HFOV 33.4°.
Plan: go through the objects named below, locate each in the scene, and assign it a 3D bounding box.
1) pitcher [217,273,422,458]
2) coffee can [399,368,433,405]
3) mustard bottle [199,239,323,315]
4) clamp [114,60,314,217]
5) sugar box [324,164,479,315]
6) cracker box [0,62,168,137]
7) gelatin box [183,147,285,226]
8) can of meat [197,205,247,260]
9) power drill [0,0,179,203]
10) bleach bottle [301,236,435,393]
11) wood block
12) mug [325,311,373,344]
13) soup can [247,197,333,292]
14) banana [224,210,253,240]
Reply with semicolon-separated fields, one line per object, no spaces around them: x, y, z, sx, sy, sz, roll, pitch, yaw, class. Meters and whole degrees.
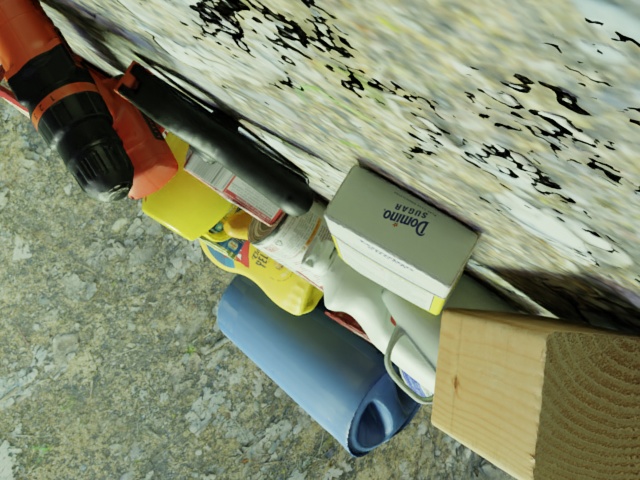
-0.001;0.115;1.199;0.243;0.149;0.144;35;180;32;pitcher
0.140;0.120;1.037;0.103;0.103;0.140;32;175;-6;coffee can
-0.073;-0.006;1.138;0.192;0.096;0.058;31;-161;20;mustard bottle
-0.072;-0.071;0.782;0.171;0.039;0.120;31;-179;-15;clamp
0.056;0.004;0.737;0.093;0.048;0.176;30;172;7;sugar box
-0.219;-0.117;1.085;0.164;0.072;0.213;30;174;5;cracker box
-0.068;-0.054;0.883;0.089;0.030;0.073;34;-166;-13;gelatin box
-0.106;-0.039;1.079;0.102;0.084;0.057;29;175;26;can of meat
-0.172;-0.091;0.825;0.184;0.057;0.187;59;-178;16;power drill
0.092;0.080;0.916;0.250;0.102;0.068;31;168;-10;bleach bottle
0.144;0.097;0.685;0.090;0.091;0.206;6;179;-10;wood block
0.063;0.059;1.032;0.093;0.081;0.117;32;175;-6;mug
-0.006;0.001;0.957;0.102;0.068;0.069;34;175;-25;soup can
-0.011;0.005;1.030;0.037;0.069;0.197;1;154;45;banana
